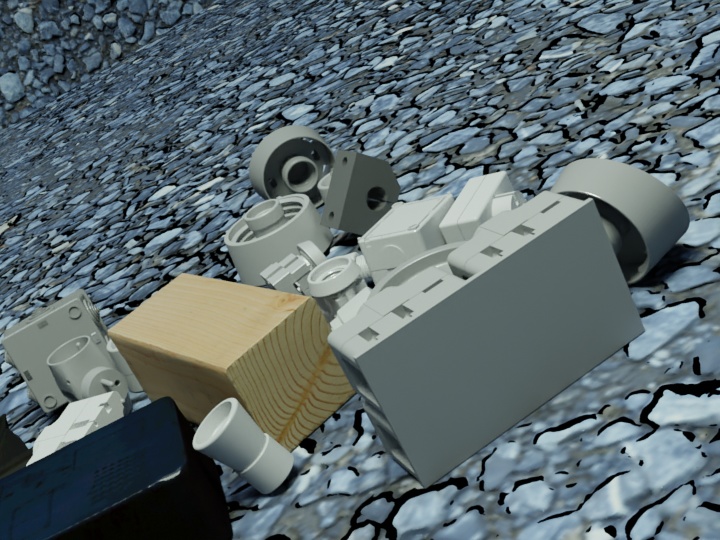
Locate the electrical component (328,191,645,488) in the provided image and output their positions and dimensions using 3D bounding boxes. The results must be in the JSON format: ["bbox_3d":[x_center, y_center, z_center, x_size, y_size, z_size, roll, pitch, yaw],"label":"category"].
[{"bbox_3d":[0.083,0.040,0.711,0.186,0.105,0.060,-33,24,-14],"label":"electrical component"}]

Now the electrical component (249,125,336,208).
[{"bbox_3d":[-0.075,-0.114,1.221,0.099,0.099,0.064,-31,29,-8],"label":"electrical component"}]

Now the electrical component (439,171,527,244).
[{"bbox_3d":[0.122,-0.046,0.926,0.076,0.047,0.083,-11,28,34],"label":"electrical component"}]

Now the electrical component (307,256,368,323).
[{"bbox_3d":[-0.015,0.022,0.918,0.048,0.055,0.066,-38,25,-24],"label":"electrical component"}]

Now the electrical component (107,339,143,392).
[{"bbox_3d":[-0.205,0.079,1.012,0.055,0.047,0.055,-23,23,10],"label":"electrical component"}]

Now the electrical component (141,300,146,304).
[{"bbox_3d":[-0.171,0.039,1.065,0.077,0.043,0.079,0,35,47],"label":"electrical component"}]

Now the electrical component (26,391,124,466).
[{"bbox_3d":[-0.229,0.149,0.887,0.056,0.050,0.089,-17,25,21],"label":"electrical component"}]

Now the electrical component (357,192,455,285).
[{"bbox_3d":[0.052,-0.024,0.944,0.062,0.061,0.096,-10,21,33],"label":"electrical component"}]

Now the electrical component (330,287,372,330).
[{"bbox_3d":[-0.005,0.049,0.873,0.078,0.040,0.040,-41,23,4],"label":"electrical component"}]

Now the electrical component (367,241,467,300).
[{"bbox_3d":[0.065,0.033,0.804,0.108,0.060,0.108,-23,23,10],"label":"electrical component"}]

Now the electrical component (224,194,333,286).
[{"bbox_3d":[-0.089,-0.038,1.118,0.108,0.060,0.108,-23,23,10],"label":"electrical component"}]

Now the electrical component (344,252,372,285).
[{"bbox_3d":[0.000,0.000,0.976,0.061,0.035,0.035,-16,25,17],"label":"electrical component"}]

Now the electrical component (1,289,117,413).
[{"bbox_3d":[-0.285,0.079,1.035,0.100,0.099,0.048,-30,10,-6],"label":"electrical component"}]

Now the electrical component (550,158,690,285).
[{"bbox_3d":[0.183,-0.038,0.785,0.099,0.099,0.064,3,44,50],"label":"electrical component"}]

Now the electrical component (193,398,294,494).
[{"bbox_3d":[-0.079,0.126,0.754,0.044,0.065,0.044,-40,20,18],"label":"electrical component"}]

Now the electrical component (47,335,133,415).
[{"bbox_3d":[-0.231,0.103,0.951,0.043,0.077,0.079,-40,26,-29],"label":"electrical component"}]

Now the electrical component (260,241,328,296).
[{"bbox_3d":[-0.057,0.005,1.013,0.055,0.048,0.066,-39,24,-9],"label":"electrical component"}]

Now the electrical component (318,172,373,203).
[{"bbox_3d":[-0.013,-0.080,1.140,0.055,0.047,0.055,-23,23,10],"label":"electrical component"}]
